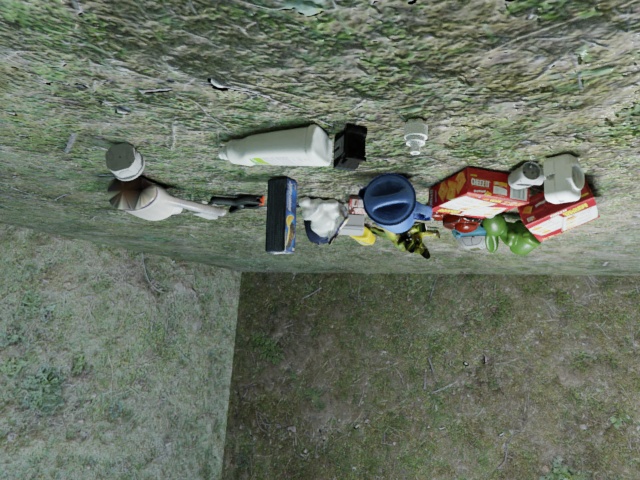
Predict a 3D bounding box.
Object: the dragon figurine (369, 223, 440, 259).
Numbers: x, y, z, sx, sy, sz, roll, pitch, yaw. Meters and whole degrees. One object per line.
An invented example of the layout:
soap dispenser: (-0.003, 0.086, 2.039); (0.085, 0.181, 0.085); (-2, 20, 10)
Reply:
dragon figurine: (0.277, -0.012, 1.893); (0.407, 0.123, 0.243); (22, 170, -33)

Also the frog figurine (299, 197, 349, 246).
frog figurine: (0.005, -0.081, 1.603); (0.160, 0.125, 0.134); (37, 142, 2)

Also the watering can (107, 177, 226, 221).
watering can: (-0.471, -0.115, 1.521); (0.347, 0.105, 0.222); (2, 169, 11)
